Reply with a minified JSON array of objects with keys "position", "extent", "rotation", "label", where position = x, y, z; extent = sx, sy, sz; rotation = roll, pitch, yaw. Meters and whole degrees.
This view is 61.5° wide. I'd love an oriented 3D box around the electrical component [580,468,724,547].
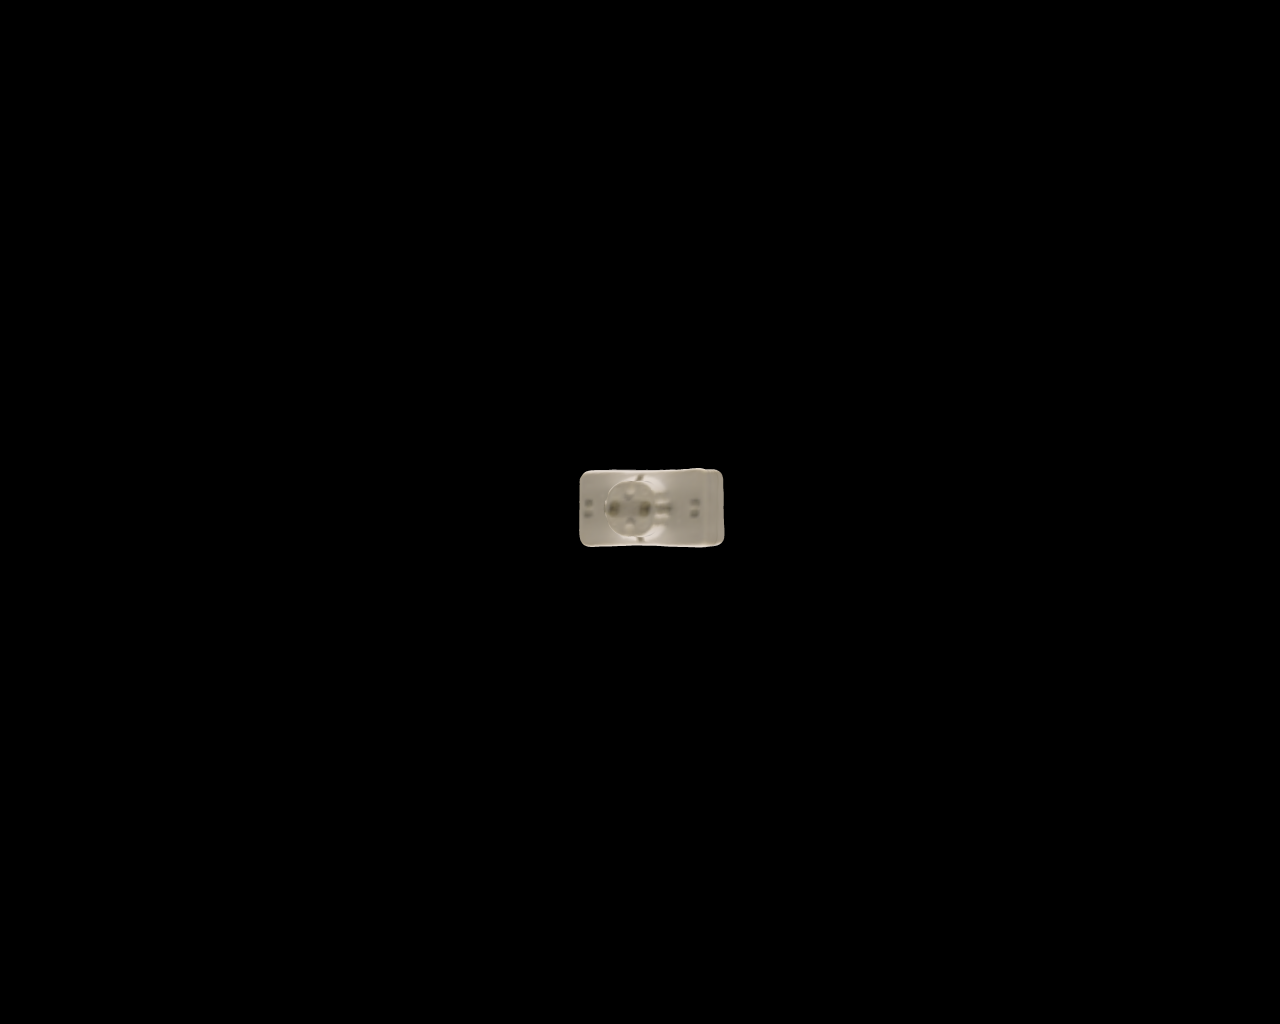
[{"position":[0.001,-0.003,0.650],"extent":[0.083,0.047,0.076],"rotation":[0,0,21],"label":"electrical component"}]
